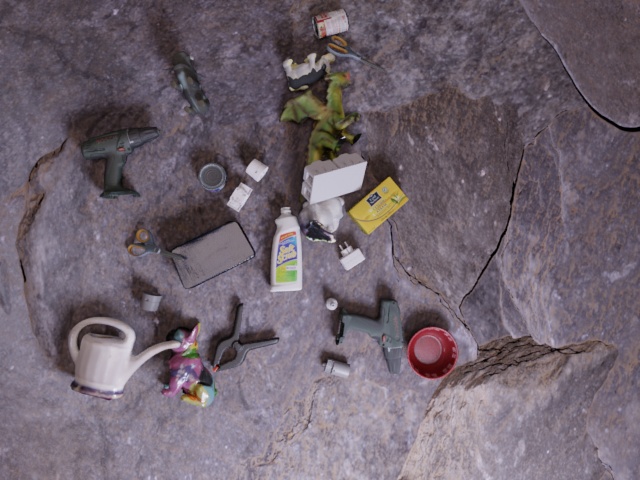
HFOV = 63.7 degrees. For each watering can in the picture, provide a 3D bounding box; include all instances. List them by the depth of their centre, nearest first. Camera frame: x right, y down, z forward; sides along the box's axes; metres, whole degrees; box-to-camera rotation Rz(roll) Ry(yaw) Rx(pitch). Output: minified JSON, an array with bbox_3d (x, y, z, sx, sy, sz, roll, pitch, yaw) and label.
[{"bbox_3d":[-0.576,0.345,1.468,0.348,0.225,0.103,10,-5,13],"label":"watering can"}]

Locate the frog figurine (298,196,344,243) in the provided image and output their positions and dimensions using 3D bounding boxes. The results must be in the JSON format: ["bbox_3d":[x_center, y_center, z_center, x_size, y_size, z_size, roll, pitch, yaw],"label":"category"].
[{"bbox_3d":[0.005,-0.079,1.571,0.136,0.163,0.121,33,-40,-25],"label":"frog figurine"}]

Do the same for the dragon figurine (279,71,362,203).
[{"bbox_3d":[-0.018,-0.341,1.589,0.244,0.409,0.122,39,6,15],"label":"dragon figurine"}]
